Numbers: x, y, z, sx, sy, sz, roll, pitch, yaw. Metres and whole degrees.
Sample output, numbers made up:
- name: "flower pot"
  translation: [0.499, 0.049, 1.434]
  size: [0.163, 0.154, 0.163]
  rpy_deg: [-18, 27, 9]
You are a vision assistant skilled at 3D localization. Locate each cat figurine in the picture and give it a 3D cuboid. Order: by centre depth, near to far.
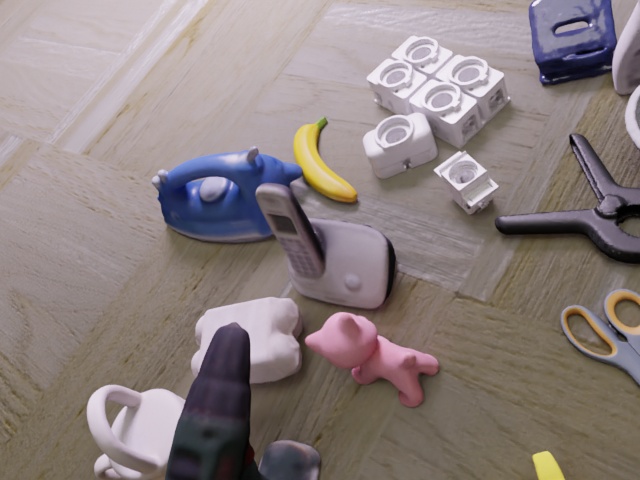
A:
- name: "cat figurine"
  translation: [0.054, 0.121, 0.632]
  size: [0.127, 0.118, 0.067]
  rpy_deg: [14, 66, 33]

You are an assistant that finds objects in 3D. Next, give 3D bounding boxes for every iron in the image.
- name: "iron"
  translation: [-0.163, -0.075, 0.855]
  size: [0.257, 0.142, 0.118]
  rpy_deg: [-7, 56, 22]

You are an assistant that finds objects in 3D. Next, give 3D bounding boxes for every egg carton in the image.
- name: "egg carton"
  translation: [-0.092, 0.133, 0.728]
  size: [0.150, 0.070, 0.107]
  rpy_deg: [-14, 54, 17]

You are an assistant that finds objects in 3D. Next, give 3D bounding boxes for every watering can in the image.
- name: "watering can"
  translation: [-0.177, 0.212, 0.634]
  size: [0.173, 0.195, 0.100]
  rpy_deg: [-48, 51, -10]

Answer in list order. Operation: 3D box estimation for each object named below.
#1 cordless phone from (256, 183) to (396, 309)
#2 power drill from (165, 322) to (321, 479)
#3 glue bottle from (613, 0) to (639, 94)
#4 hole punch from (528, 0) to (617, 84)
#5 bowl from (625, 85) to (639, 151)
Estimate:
- name: "cordless phone"
  translation: [0.006, 0.002, 0.692]
  size: [0.147, 0.186, 0.094]
  rpy_deg: [6, 62, 29]
- name: "power drill"
  translation: [-0.077, 0.224, 0.568]
  size: [0.075, 0.209, 0.230]
  rpy_deg: [0, 59, 26]
- name: "glue bottle"
  translation: [0.391, -0.250, 0.681]
  size: [0.078, 0.174, 0.037]
  rpy_deg: [-8, 56, 21]
- name: "hole punch"
  translation: [0.344, -0.280, 0.777]
  size: [0.108, 0.091, 0.101]
  rpy_deg: [-8, 56, 21]
- name: "bowl"
  translation: [0.433, -0.123, 0.639]
  size: [0.167, 0.075, 0.167]
  rpy_deg: [-13, 54, 18]
